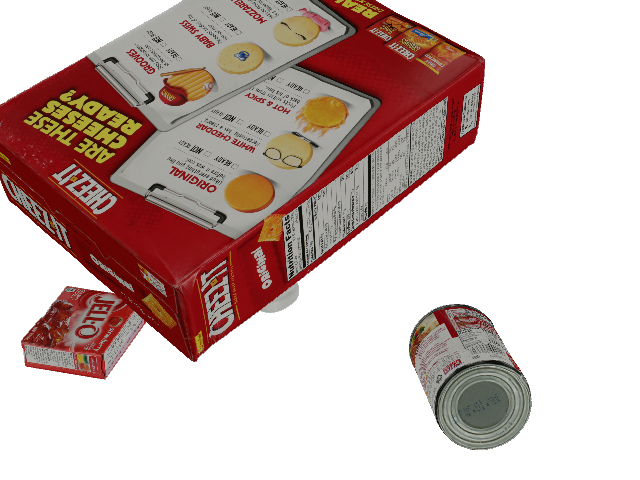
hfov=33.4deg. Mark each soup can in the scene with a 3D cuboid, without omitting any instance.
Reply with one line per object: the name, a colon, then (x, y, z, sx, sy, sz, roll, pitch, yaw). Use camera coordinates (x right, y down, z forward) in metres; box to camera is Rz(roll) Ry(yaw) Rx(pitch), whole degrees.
soup can: (0.105, 0.095, 0.758, 0.068, 0.068, 0.102, 0, 18, -5)

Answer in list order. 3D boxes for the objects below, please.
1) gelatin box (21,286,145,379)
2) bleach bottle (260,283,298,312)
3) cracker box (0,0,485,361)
gelatin box: (-0.198, 0.076, 0.901, 0.073, 0.030, 0.089, 8, 32, 13)
bleach bottle: (-0.066, -0.056, 1.119, 0.103, 0.251, 0.068, 17, 26, 25)
cracker box: (-0.043, -0.057, 0.574, 0.213, 0.072, 0.164, -38, 56, -26)
